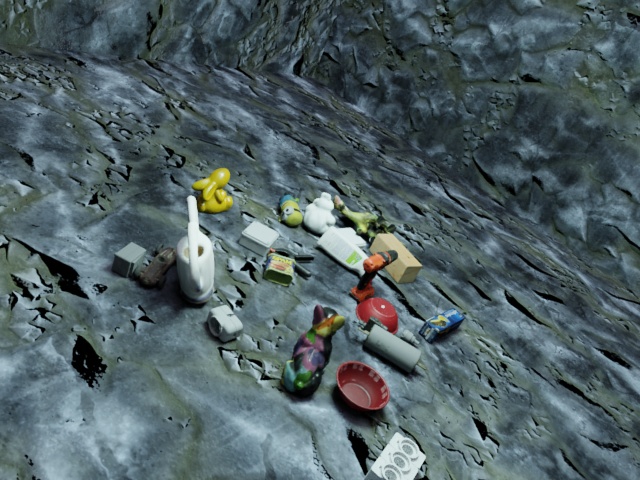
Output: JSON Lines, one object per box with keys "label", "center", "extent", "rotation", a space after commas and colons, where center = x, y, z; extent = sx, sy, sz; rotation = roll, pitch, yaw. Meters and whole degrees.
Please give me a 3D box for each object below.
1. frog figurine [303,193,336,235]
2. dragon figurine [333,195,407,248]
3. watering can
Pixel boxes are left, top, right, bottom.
{"label": "frog figurine", "center": [0.006, -0.104, 2.073], "extent": [0.139, 0.156, 0.124], "rotation": [39, 33, 24]}
{"label": "dragon figurine", "center": [0.195, -0.079, 2.218], "extent": [0.405, 0.122, 0.246], "rotation": [32, 5, -43]}
{"label": "watering can", "center": [-0.366, 0.036, 1.512], "extent": [0.104, 0.219, 0.355], "rotation": [-3, 36, -12]}
